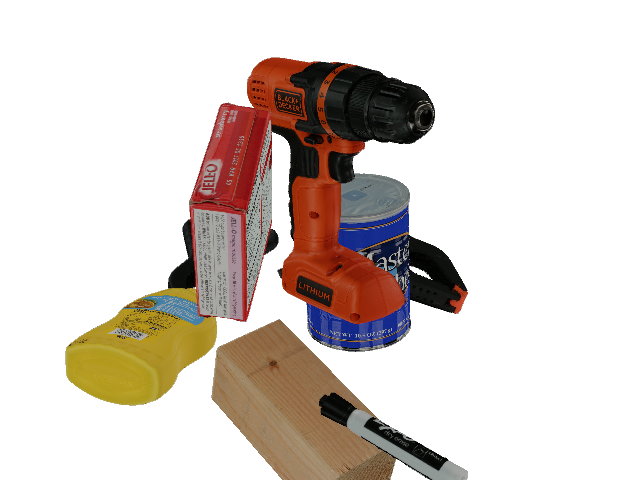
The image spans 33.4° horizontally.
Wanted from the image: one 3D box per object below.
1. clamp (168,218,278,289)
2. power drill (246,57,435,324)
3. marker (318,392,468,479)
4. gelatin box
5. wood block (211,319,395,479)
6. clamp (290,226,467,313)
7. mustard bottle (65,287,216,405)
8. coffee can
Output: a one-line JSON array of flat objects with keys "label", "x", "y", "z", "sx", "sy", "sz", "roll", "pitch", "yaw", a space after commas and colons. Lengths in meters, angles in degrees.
[{"label": "clamp", "x": -0.118, "y": 0.032, "z": 1.241, "sx": 0.120, "sy": 0.039, "sz": 0.171, "roll": -2, "pitch": 40, "yaw": 12}, {"label": "power drill", "x": 0.019, "y": -0.038, "z": 0.783, "sx": 0.057, "sy": 0.188, "sz": 0.185, "roll": -18, "pitch": 24, "yaw": -32}, {"label": "marker", "x": 0.049, "y": 0.142, "z": 0.757, "sx": 0.121, "sy": 0.020, "sz": 0.020, "roll": 27, "pitch": 13, "yaw": 28}, {"label": "gelatin box", "x": -0.045, "y": -0.014, "z": 0.552, "sx": 0.030, "sy": 0.073, "sz": 0.089, "roll": 7, "pitch": -42, "yaw": 4}, {"label": "wood block", "x": -0.020, "y": 0.192, "z": 1.150, "sx": 0.090, "sy": 0.090, "sz": 0.206, "roll": -23, "pitch": 50, "yaw": -32}, {"label": "clamp", "x": 0.078, "y": 0.017, "z": 1.246, "sx": 0.164, "sy": 0.036, "sz": 0.210, "roll": -21, "pitch": 51, "yaw": -38}, {"label": "mustard bottle", "x": -0.153, "y": 0.089, "z": 1.014, "sx": 0.096, "sy": 0.058, "sz": 0.191, "roll": 9, "pitch": 21, "yaw": 18}, {"label": "coffee can", "x": 0.035, "y": 0.020, "z": 1.017, "sx": 0.103, "sy": 0.140, "sz": 0.103, "roll": -3, "pitch": 25, "yaw": 1}]
